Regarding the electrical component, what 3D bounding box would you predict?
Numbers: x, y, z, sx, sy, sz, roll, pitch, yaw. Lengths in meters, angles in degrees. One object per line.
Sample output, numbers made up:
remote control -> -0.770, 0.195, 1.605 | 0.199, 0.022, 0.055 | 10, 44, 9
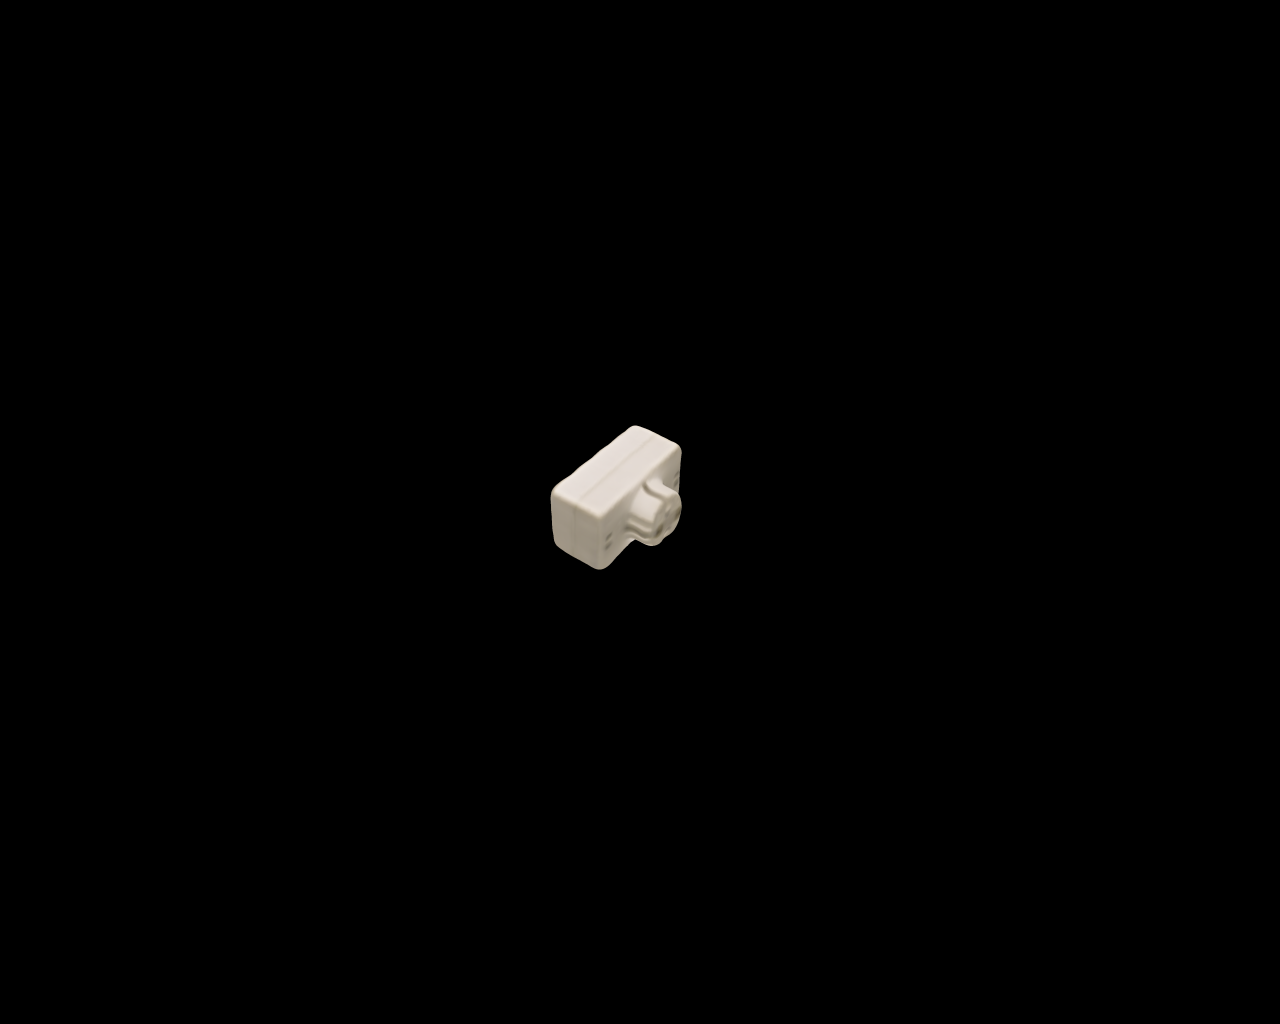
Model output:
electrical component -> 0.001, -0.003, 0.650 | 0.076, 0.047, 0.083 | 27, 50, 26
